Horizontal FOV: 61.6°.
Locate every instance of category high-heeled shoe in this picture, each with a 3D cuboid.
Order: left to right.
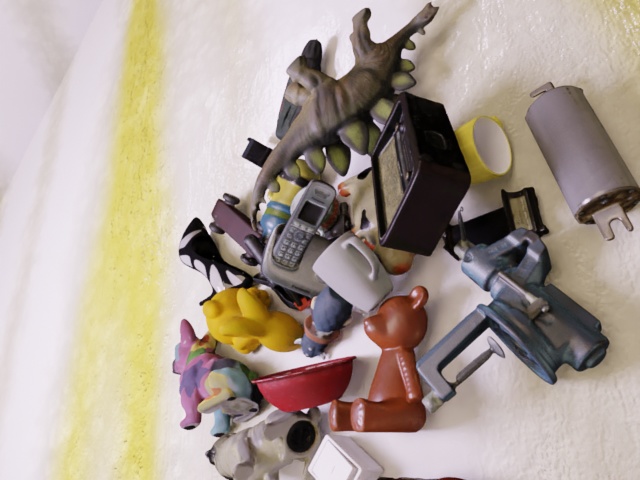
[{"bbox_3d":[-0.212,0.026,1.113,0.145,0.086,0.249,-31,57,25],"label":"high-heeled shoe"}]

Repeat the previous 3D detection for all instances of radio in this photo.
[{"bbox_3d":[0.129,-0.099,0.739,0.230,0.073,0.131,-90,18,-50],"label":"radio"}]

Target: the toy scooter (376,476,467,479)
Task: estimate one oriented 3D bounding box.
[{"bbox_3d":[0.114,0.317,0.636,0.184,0.135,0.075,-13,62,38],"label":"toy scooter"}]

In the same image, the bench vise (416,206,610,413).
[{"bbox_3d":[0.202,0.103,0.649,0.240,0.128,0.224,-43,62,0],"label":"bench vise"}]

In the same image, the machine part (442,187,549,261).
[{"bbox_3d":[0.236,-0.018,0.741,0.139,0.039,0.084,-24,65,31],"label":"machine part"}]

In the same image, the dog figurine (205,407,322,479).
[{"bbox_3d":[-0.090,0.322,0.867,0.172,0.121,0.191,-32,12,-23],"label":"dog figurine"}]

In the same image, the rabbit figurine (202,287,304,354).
[{"bbox_3d":[-0.107,0.138,0.931,0.173,0.162,0.122,18,72,28],"label":"rabbit figurine"}]

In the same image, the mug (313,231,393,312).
[{"bbox_3d":[0.058,0.044,0.776,0.107,0.081,0.109,46,144,9],"label":"mug"}]

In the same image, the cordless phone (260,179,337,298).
[{"bbox_3d":[-0.001,-0.002,0.866,0.184,0.146,0.089,-60,20,22],"label":"cordless phone"}]

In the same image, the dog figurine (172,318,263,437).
[{"bbox_3d":[-0.199,0.233,0.990,0.191,0.108,0.219,-40,46,24],"label":"dog figurine"}]

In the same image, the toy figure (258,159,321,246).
[{"bbox_3d":[-0.056,-0.064,1.005,0.089,0.082,0.180,12,76,33],"label":"toy figure"}]

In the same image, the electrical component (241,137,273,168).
[{"bbox_3d":[-0.121,-0.175,1.117,0.119,0.074,0.047,32,94,42],"label":"electrical component"}]

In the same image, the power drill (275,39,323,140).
[{"bbox_3d":[0.004,-0.293,1.049,0.208,0.086,0.232,20,86,42],"label":"power drill"}]

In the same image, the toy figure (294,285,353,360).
[{"bbox_3d":[0.010,0.132,0.855,0.064,0.058,0.154,49,136,27],"label":"toy figure"}]

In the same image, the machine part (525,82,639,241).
[{"bbox_3d":[0.324,-0.108,0.669,0.079,0.079,0.243,-31,52,30],"label":"machine part"}]

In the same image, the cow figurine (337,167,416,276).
[{"bbox_3d":[0.105,-0.033,0.841,0.127,0.085,0.195,-35,50,35],"label":"cow figurine"}]

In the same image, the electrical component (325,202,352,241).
[{"bbox_3d":[0.028,-0.018,0.945,0.063,0.021,0.094,-18,59,37],"label":"electrical component"}]

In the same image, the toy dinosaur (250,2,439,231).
[{"bbox_3d":[0.028,-0.218,0.897,0.471,0.105,0.198,-41,80,3],"label":"toy dinosaur"}]

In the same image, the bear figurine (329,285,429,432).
[{"bbox_3d":[0.089,0.161,0.736,0.120,0.132,0.196,146,128,-64],"label":"bear figurine"}]

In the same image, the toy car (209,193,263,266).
[{"bbox_3d":[-0.161,-0.024,1.103,0.202,0.053,0.089,37,109,42],"label":"toy car"}]
